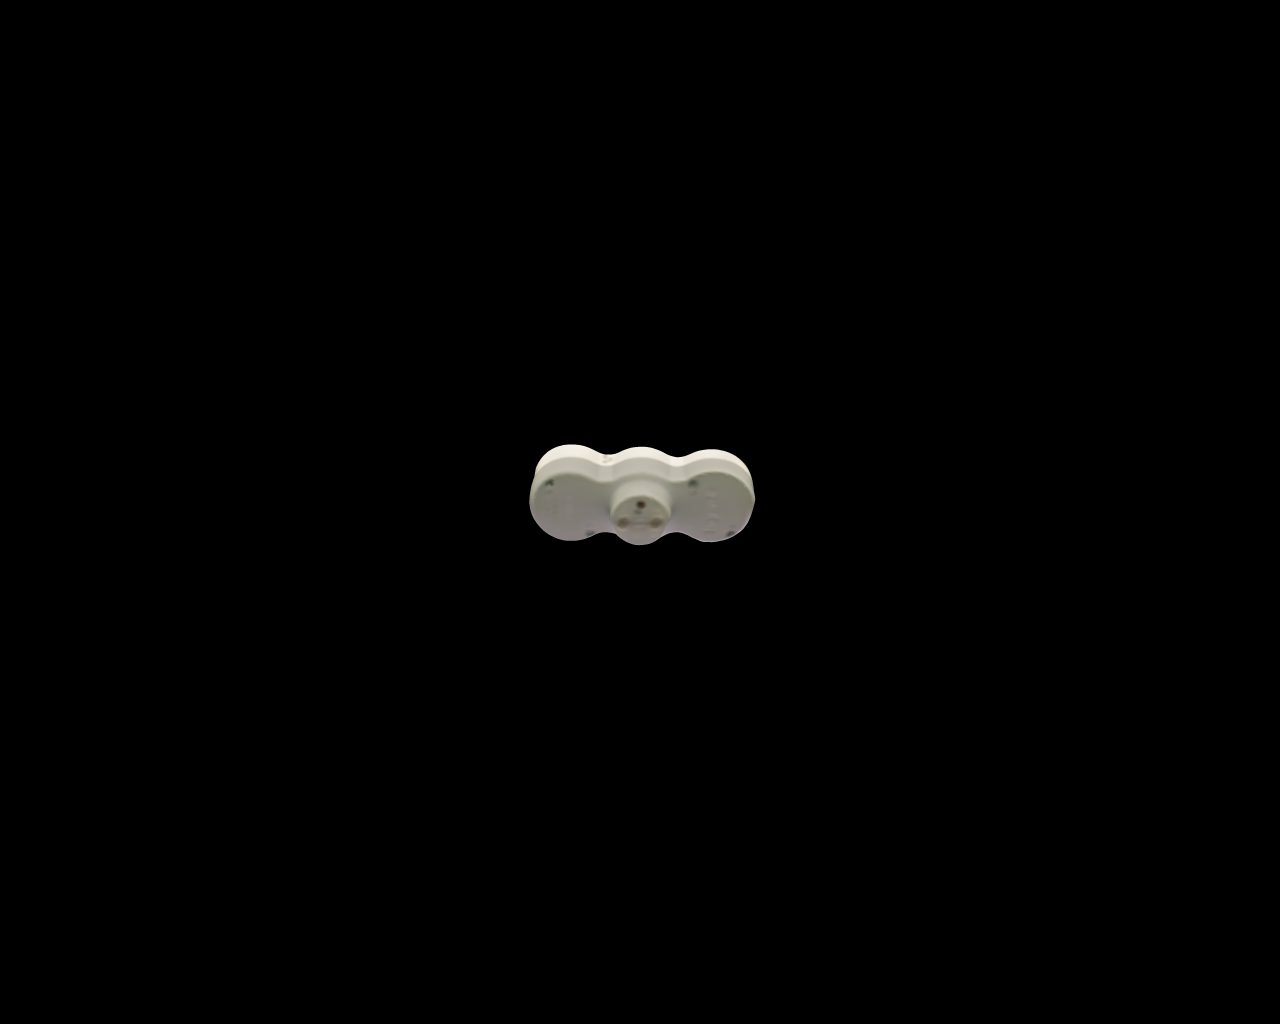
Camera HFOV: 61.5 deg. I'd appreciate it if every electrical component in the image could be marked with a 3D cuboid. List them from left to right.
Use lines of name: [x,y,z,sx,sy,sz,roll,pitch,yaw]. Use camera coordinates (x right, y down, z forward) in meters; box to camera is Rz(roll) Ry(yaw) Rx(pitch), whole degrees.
electrical component: [0.001,-0.003,0.650,0.138,0.052,0.074,1,28,2]
